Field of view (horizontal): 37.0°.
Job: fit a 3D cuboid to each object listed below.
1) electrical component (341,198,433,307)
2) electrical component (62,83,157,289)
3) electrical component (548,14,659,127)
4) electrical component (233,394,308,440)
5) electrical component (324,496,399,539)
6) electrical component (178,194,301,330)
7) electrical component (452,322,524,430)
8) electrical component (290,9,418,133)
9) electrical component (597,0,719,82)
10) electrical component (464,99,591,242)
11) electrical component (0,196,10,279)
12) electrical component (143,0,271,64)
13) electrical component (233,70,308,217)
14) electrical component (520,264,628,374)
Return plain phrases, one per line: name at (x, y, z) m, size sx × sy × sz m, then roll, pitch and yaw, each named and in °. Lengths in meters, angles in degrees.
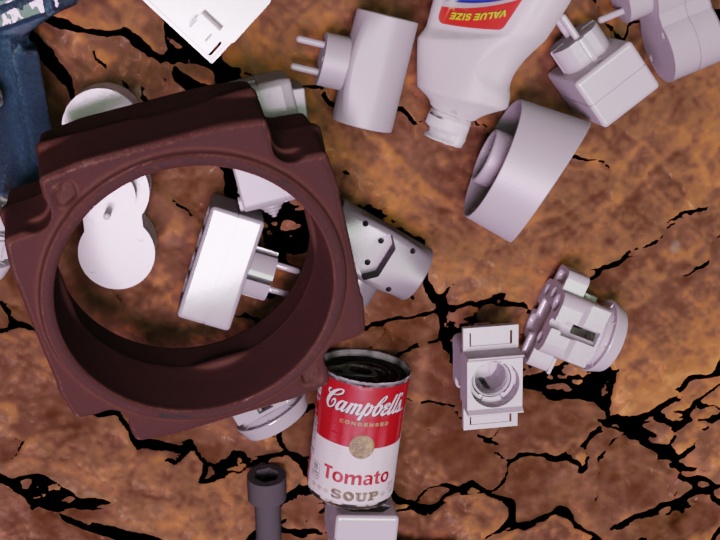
electrical component at (0.000, 0.000, 0.782) m, size 0.077 × 0.043 × 0.079 m, roll 29°, pitch 101°, yaw -15°
electrical component at (-0.169, -0.053, 0.726) m, size 0.052 × 0.073 × 0.138 m, roll -5°, pitch 107°, yaw -7°
electrical component at (0.158, -0.147, 0.749) m, size 0.047 × 0.065 × 0.076 m, roll -38°, pitch 108°, yaw 4°
electrical component at (-0.074, 0.087, 0.790) m, size 0.078 × 0.058 × 0.057 m, roll -28°, pitch 105°, yaw 1°
electrical component at (-0.002, 0.209, 0.831) m, size 0.047 × 0.065 × 0.076 m, roll 3°, pitch 106°, yaw -9°
electrical component at (-0.081, -0.001, 0.768) m, size 0.076 × 0.047 × 0.083 m, roll 17°, pitch 103°, yaw -11°
electrical component at (0.095, 0.075, 0.807) m, size 0.042 × 0.063 × 0.081 m, roll -3°, pitch 106°, yaw -6°
electrical component at (-0.007, -0.141, 0.739) m, size 0.079 × 0.044 × 0.077 m, roll 11°, pitch 104°, yaw -11°
electrical component at (0.197, -0.196, 0.748) m, size 0.074 × 0.052 × 0.138 m, roll -22°, pitch 108°, yaw -1°
electrical component at (0.116, -0.069, 0.752) m, size 0.064 × 0.099 × 0.099 m, roll 23°, pitch 102°, yaw -7°
electrical component at (-0.258, -0.025, 0.733) m, size 0.048 × 0.066 × 0.055 m, roll -2°, pitch 120°, yaw -44°
electrical component at (-0.115, -0.203, 0.695) m, size 0.121 × 0.063 × 0.078 m, roll 42°, pitch 97°, yaw -17°
electrical component at (-0.061, -0.084, 0.738) m, size 0.061 × 0.061 × 0.096 m, roll -15°, pitch 108°, yaw -4°
electrical component at (0.164, 0.043, 0.811) m, size 0.057 × 0.058 × 0.078 m, roll 21°, pitch 101°, yaw -11°
